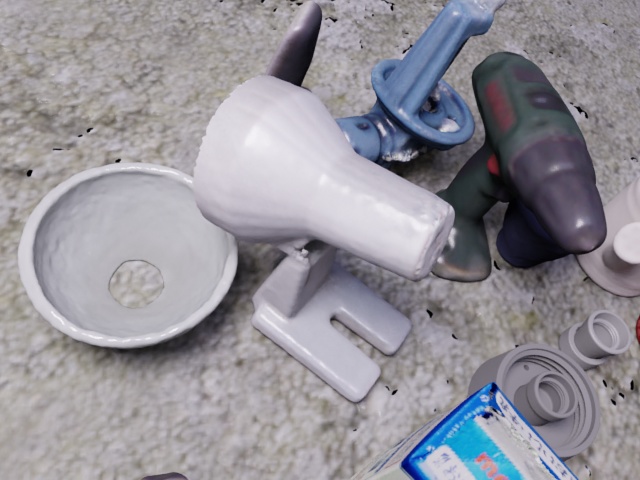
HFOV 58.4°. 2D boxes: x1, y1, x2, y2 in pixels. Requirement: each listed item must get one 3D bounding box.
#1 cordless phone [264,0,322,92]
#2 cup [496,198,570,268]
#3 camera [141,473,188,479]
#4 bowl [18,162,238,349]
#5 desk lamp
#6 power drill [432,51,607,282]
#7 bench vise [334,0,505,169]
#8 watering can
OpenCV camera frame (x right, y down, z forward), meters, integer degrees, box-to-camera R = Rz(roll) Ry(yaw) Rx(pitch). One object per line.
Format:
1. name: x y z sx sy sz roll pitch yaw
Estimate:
1. cordless phone: -0.051 -0.116 0.523 0.094 0.185 0.147 20 57 -2
2. cup: 0.222 -0.024 0.596 0.092 0.095 0.117 2 60 -14
3. camera: -0.056 0.223 0.373 0.137 0.100 0.143 -2 61 -16
4. bowl: -0.154 0.021 0.481 0.167 0.074 0.167 7 59 -11
5. desk lamp: 0.004 0.002 0.452 0.203 0.213 0.118 36 58 8
6. power drill: 0.166 -0.047 0.527 0.076 0.208 0.229 5 59 -12
7. bench vise: 0.088 -0.126 0.545 0.121 0.219 0.208 37 58 8
8. watering can: 0.350 -0.022 0.569 0.101 0.194 0.173 33 58 6
